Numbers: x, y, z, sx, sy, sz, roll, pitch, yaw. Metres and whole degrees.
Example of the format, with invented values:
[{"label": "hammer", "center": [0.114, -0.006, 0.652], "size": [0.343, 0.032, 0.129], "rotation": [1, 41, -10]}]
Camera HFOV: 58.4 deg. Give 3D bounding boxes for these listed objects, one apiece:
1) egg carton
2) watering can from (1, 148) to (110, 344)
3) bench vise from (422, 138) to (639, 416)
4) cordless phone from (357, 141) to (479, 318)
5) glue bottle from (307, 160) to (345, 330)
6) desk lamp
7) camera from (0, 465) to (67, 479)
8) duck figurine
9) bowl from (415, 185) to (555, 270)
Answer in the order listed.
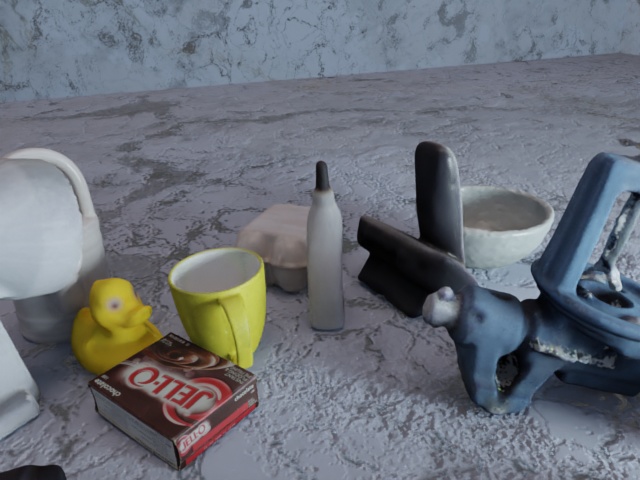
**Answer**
[{"label": "egg carton", "center": [-0.038, 0.004, 0.717], "size": [0.107, 0.069, 0.150], "rotation": [7, 25, 19]}, {"label": "watering can", "center": [-0.273, 0.002, 0.590], "size": [0.172, 0.194, 0.101], "rotation": [15, 30, 35]}, {"label": "bench vise", "center": [0.193, 0.035, 0.442], "size": [0.208, 0.220, 0.121], "rotation": [-10, 25, -16]}, {"label": "cordless phone", "center": [0.104, -0.025, 0.628], "size": [0.094, 0.185, 0.147], "rotation": [-18, 28, -30]}, {"label": "glue bottle", "center": [0.005, 0.002, 0.590], "size": [0.037, 0.173, 0.078], "rotation": [-1, 24, 3]}, {"label": "desk lamp", "center": [-0.289, 0.052, 0.454], "size": [0.117, 0.214, 0.204], "rotation": [11, 27, 28]}, {"label": "camera", "center": [-0.209, 0.176, 0.307], "size": [0.137, 0.101, 0.142], "rotation": [-12, 26, -21]}, {"label": "duck figurine", "center": [-0.198, 0.076, 0.550], "size": [0.104, 0.086, 0.078], "rotation": [11, 27, 27]}, {"label": "bowl", "center": [0.202, -0.009, 0.719], "size": [0.167, 0.075, 0.167], "rotation": [-2, 24, 1]}]
